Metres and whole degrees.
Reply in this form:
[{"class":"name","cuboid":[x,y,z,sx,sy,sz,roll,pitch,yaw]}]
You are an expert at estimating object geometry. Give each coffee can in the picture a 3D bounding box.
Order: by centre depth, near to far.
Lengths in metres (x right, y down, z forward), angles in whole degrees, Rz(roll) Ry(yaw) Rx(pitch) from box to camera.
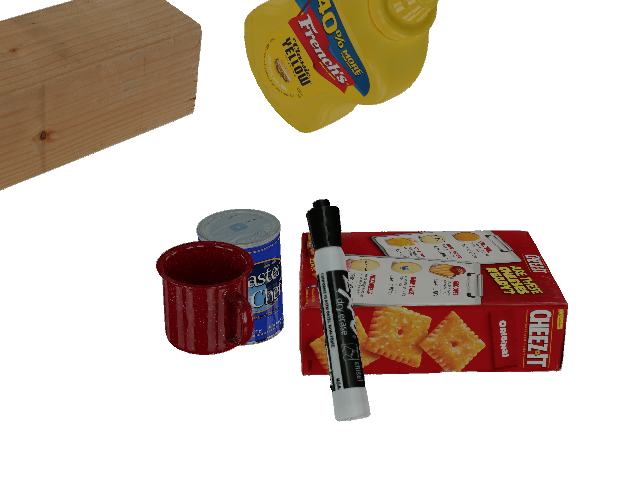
[{"class":"coffee can","cuboid":[-0.098,0.045,1.331,0.103,0.140,0.103,-1,26,0]}]

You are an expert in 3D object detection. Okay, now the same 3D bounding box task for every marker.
[{"class":"marker","cuboid":[0.009,0.036,0.577,0.020,0.121,0.020,-8,-15,-2]}]

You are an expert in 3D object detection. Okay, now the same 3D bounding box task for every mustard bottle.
[{"class":"mustard bottle","cuboid":[0.018,-0.132,0.688,0.058,0.096,0.192,-29,8,-26]}]

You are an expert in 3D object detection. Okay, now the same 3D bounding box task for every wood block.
[{"class":"wood block","cuboid":[-0.203,-0.126,0.853,0.090,0.091,0.205,37,45,27]}]

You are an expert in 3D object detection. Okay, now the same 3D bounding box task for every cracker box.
[{"class":"cracker box","cuboid":[0.088,0.052,0.926,0.213,0.072,0.164,0,22,-1]}]

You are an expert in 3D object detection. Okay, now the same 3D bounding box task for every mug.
[{"class":"mug","cuboid":[-0.103,0.061,1.027,0.093,0.081,0.117,-22,36,-38]}]
